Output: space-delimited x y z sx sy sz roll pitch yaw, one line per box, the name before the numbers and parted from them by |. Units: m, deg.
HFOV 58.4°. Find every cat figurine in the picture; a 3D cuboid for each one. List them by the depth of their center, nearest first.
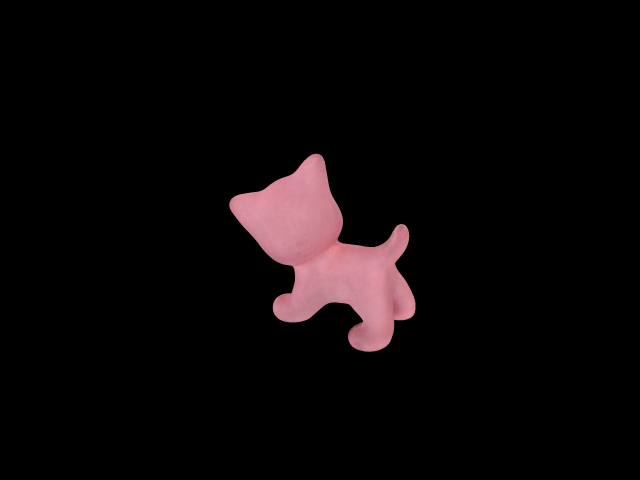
cat figurine | 0.004 0.001 0.400 0.127 0.118 0.067 14 32 24
